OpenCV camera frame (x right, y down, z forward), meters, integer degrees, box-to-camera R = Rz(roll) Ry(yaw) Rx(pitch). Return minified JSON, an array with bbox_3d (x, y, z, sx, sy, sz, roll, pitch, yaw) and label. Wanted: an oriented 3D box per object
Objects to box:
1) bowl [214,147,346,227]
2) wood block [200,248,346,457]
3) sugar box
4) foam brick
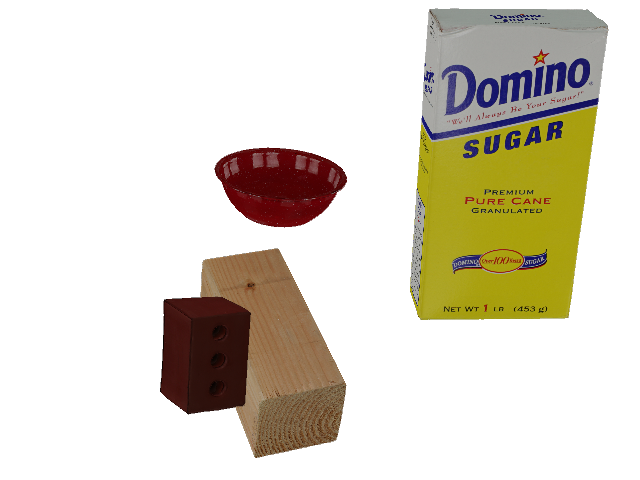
[{"bbox_3d":[-0.051,-0.060,1.307,0.162,0.055,0.162,5,26,-3],"label":"bowl"},{"bbox_3d":[-0.054,0.112,1.112,0.090,0.090,0.206,-9,43,-19],"label":"wood block"},{"bbox_3d":[0.103,-0.041,0.608,0.093,0.176,0.048,-1,27,-4],"label":"sugar box"},{"bbox_3d":[-0.090,0.087,0.829,0.052,0.078,0.051,-4,13,-32],"label":"foam brick"}]
